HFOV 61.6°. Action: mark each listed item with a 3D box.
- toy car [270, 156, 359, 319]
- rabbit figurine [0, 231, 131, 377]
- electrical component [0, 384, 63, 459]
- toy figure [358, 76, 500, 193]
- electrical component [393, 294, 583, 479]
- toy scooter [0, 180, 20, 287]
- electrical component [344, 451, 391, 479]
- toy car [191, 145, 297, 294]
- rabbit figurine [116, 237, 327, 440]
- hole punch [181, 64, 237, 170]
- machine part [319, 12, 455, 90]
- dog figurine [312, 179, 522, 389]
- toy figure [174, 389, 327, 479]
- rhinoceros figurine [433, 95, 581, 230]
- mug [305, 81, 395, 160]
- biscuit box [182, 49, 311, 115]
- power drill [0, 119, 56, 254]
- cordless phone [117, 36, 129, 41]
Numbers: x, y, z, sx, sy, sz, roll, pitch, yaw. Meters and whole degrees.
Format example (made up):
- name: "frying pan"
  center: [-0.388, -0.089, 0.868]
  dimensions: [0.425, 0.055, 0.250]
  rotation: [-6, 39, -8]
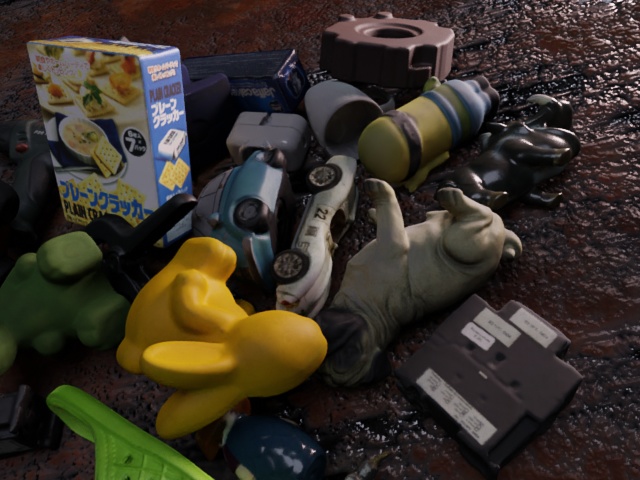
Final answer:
- name: "toy car"
  center: [-0.001, -0.002, 0.566]
  dimensions: [0.056, 0.073, 0.202]
  rotation: [10, 58, 14]
- name: "rabbit figurine"
  center: [-0.304, 0.076, 0.533]
  dimensions: [0.159, 0.121, 0.170]
  rotation: [-1, 26, 43]
- name: "electrical component"
  center: [-0.319, 0.179, 0.514]
  dimensions: [0.119, 0.074, 0.048]
  rotation: [-11, 54, 8]
- name: "toy figure"
  center: [0.124, -0.133, 0.623]
  dimensions: [0.180, 0.089, 0.082]
  rotation: [-33, 49, -7]
- name: "electrical component"
  center: [0.148, 0.115, 0.459]
  dimensions: [0.134, 0.058, 0.115]
  rotation: [-37, 57, -14]
- name: "toy scooter"
  center: [-0.407, -0.007, 0.597]
  dimensions: [0.135, 0.183, 0.075]
  rotation: [21, 32, -1]
- name: "electrical component"
  center: [0.053, 0.218, 0.415]
  dimensions: [0.078, 0.045, 0.102]
  rotation: [-42, 57, -19]
- name: "toy car"
  center: [-0.086, -0.026, 0.582]
  dimensions: [0.103, 0.109, 0.162]
  rotation: [-1, 54, 9]
- name: "rabbit figurine"
  center: [-0.082, 0.082, 0.456]
  dimensions: [0.173, 0.121, 0.162]
  rotation: [12, 29, 29]
- name: "hole punch"
  center: [-0.169, -0.150, 0.683]
  dimensions: [0.092, 0.142, 0.116]
  rotation: [20, 50, 20]
- name: "machine part"
  center: [0.088, -0.248, 0.698]
  dimensions: [0.179, 0.056, 0.179]
  rotation: [1, 35, -1]
- name: "dog figurine"
  center: [0.088, 0.057, 0.503]
  dimensions: [0.173, 0.121, 0.190]
  rotation: [8, 71, 22]
- name: "toy figure"
  center: [-0.069, 0.172, 0.469]
  dimensions: [0.155, 0.064, 0.057]
  rotation: [17, 98, 29]
- name: "rhinoceros figurine"
  center: [0.210, -0.081, 0.583]
  dimensions: [0.190, 0.073, 0.112]
  rotation: [-38, 45, -13]
- name: "mug"
  center: [0.031, -0.164, 0.674]
  dimensions: [0.109, 0.080, 0.107]
  rotation: [-32, 44, -4]
- name: "biscuit box"
  center: [-0.114, -0.211, 0.730]
  dimensions: [0.203, 0.059, 0.063]
  rotation: [9, 55, 33]
- name: "power drill"
  center: [-0.405, -0.080, 0.723]
  dimensions: [0.232, 0.085, 0.207]
  rotation: [3, 48, 12]
- name: "cordless phone"
  center: [-0.254, -0.198, 0.778]
  dimensions: [0.184, 0.088, 0.146]
  rotation: [35, 68, 19]
